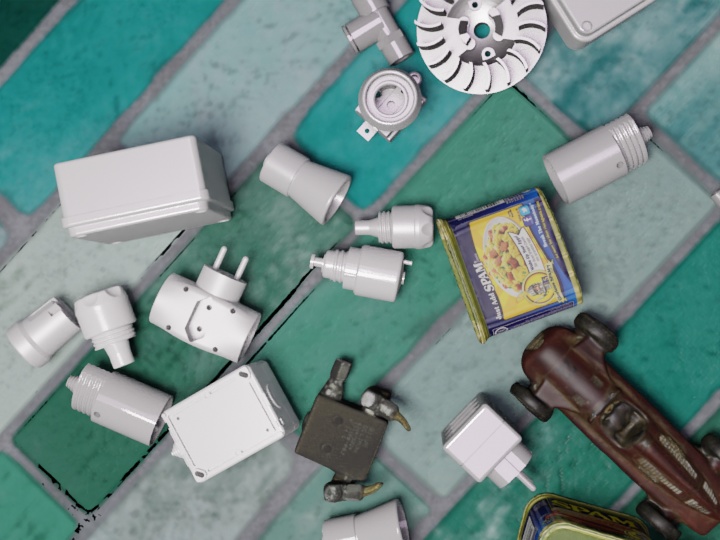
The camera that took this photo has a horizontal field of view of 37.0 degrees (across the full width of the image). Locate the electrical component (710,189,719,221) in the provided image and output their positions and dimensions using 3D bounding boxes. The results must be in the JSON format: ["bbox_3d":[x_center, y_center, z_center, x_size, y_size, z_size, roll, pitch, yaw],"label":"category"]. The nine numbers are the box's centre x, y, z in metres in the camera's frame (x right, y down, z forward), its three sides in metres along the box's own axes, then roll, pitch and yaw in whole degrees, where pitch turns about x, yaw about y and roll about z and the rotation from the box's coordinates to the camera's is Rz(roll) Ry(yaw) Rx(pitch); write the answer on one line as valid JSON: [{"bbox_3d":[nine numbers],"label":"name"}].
[{"bbox_3d":[0.295,-0.037,0.829,0.035,0.035,0.061,-41,86,3],"label":"electrical component"}]

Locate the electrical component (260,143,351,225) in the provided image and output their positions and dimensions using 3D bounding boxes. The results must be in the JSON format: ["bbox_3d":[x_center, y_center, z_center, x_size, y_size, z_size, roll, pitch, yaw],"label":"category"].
[{"bbox_3d":[-0.045,-0.070,0.844,0.065,0.044,0.044,31,92,7],"label":"electrical component"}]

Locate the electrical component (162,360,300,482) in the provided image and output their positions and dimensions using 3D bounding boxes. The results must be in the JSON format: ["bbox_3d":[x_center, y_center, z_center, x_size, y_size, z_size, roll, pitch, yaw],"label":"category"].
[{"bbox_3d":[-0.104,0.120,0.841,0.096,0.061,0.061,-30,84,10],"label":"electrical component"}]

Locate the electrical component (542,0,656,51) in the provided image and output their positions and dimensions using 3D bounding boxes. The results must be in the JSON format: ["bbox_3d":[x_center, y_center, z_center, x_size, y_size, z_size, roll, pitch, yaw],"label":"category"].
[{"bbox_3d":[0.169,-0.235,0.821,0.078,0.057,0.113,-32,89,3],"label":"electrical component"}]

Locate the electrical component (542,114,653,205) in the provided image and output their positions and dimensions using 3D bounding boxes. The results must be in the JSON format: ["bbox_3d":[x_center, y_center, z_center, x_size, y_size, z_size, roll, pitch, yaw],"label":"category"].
[{"bbox_3d":[0.187,-0.088,0.829,0.081,0.043,0.043,-28,89,3],"label":"electrical component"}]

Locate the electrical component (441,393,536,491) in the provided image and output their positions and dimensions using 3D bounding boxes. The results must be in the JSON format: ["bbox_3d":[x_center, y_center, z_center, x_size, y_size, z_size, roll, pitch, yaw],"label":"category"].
[{"bbox_3d":[0.106,0.140,0.826,0.077,0.066,0.047,44,93,2],"label":"electrical component"}]

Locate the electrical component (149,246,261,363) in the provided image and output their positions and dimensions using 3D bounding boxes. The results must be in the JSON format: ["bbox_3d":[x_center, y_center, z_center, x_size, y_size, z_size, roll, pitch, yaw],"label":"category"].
[{"bbox_3d":[-0.114,0.021,0.847,0.077,0.043,0.079,25,92,2],"label":"electrical component"}]

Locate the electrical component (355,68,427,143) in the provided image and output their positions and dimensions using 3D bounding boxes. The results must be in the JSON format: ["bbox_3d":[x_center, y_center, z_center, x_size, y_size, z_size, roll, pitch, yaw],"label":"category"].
[{"bbox_3d":[0.024,-0.129,0.831,0.048,0.055,0.066,42,93,2],"label":"electrical component"}]

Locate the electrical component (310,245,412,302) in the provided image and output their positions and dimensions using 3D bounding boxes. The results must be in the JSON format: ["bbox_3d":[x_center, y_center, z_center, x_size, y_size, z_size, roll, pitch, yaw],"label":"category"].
[{"bbox_3d":[0.000,0.000,0.842,0.078,0.040,0.040,11,91,3],"label":"electrical component"}]

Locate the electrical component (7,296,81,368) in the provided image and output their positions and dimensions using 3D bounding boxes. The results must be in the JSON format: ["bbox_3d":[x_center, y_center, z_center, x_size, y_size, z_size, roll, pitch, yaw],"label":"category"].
[{"bbox_3d":[-0.251,0.049,0.857,0.046,0.040,0.040,-40,89,-2],"label":"electrical component"}]

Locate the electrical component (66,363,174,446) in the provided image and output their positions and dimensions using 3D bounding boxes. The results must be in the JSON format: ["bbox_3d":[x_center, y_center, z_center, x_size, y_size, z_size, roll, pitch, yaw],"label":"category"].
[{"bbox_3d":[-0.194,0.104,0.852,0.081,0.043,0.043,23,92,2],"label":"electrical component"}]

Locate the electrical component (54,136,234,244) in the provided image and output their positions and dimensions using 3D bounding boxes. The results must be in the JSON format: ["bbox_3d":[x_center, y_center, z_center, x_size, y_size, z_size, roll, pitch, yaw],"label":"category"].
[{"bbox_3d":[-0.161,-0.059,0.816,0.109,0.109,0.056,-11,88,3],"label":"electrical component"}]

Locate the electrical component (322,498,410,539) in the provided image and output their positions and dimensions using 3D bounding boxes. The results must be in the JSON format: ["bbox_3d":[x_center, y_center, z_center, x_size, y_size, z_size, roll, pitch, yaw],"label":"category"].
[{"bbox_3d":[0.003,0.208,0.846,0.065,0.044,0.044,-13,90,8],"label":"electrical component"}]

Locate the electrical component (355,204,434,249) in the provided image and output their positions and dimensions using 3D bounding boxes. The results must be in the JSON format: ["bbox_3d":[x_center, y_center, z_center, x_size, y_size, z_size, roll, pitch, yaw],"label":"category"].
[{"bbox_3d":[0.027,-0.034,0.843,0.061,0.035,0.035,-1,91,5],"label":"electrical component"}]

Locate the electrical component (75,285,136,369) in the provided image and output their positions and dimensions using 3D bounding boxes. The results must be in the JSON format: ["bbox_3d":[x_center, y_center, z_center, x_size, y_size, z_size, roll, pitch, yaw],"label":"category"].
[{"bbox_3d":[-0.198,0.047,0.852,0.043,0.043,0.062,-21,91,3],"label":"electrical component"}]
